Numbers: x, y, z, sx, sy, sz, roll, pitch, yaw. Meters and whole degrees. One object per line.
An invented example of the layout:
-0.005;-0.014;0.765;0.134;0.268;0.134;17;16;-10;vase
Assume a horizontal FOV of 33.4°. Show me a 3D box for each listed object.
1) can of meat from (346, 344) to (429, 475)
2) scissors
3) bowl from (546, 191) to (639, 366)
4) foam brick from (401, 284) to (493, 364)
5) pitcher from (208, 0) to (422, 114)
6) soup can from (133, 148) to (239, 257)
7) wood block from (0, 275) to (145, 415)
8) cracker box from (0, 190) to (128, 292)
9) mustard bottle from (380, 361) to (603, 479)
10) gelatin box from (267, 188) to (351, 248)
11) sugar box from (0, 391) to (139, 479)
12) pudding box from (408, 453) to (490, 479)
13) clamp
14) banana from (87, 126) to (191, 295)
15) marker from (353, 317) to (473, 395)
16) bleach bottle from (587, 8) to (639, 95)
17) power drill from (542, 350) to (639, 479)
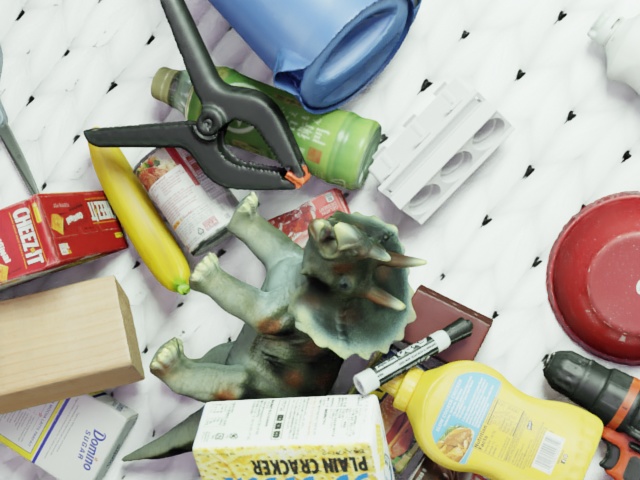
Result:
0.067;0.156;1.003;0.084;0.057;0.102;35;99;6;can of meat
-0.351;-0.128;1.100;0.096;0.016;0.202;-13;90;14;scissors
0.284;0.037;0.950;0.162;0.055;0.162;1;93;12;bowl
0.114;0.081;0.991;0.078;0.053;0.051;26;98;9;foam brick
-0.033;-0.243;0.966;0.145;0.149;0.243;-48;72;13;pitcher
-0.123;-0.043;1.028;0.068;0.068;0.102;-36;85;11;soup can
-0.282;0.109;1.021;0.206;0.091;0.090;-13;73;-5;wood block
-0.317;0.014;1.024;0.214;0.164;0.072;-18;91;13;cracker box
0.140;0.160;0.930;0.192;0.058;0.096;25;80;10;mustard bottle
-0.007;0.001;1.023;0.089;0.030;0.073;-25;86;13;gelatin box
-0.282;0.172;1.084;0.176;0.048;0.093;31;94;6;sugar box
0.126;0.229;0.964;0.090;0.113;0.039;36;123;8;pudding box
-0.096;-0.118;0.959;0.210;0.036;0.165;27;110;5;clamp
-0.172;-0.021;1.042;0.037;0.070;0.198;-27;73;-23;banana
0.084;0.100;0.931;0.121;0.020;0.020;-26;86;-21;marker
0.339;-0.113;0.929;0.251;0.068;0.102;38;99;10;bleach bottle
0.254;0.213;0.964;0.184;0.057;0.188;29;99;13;power drill
